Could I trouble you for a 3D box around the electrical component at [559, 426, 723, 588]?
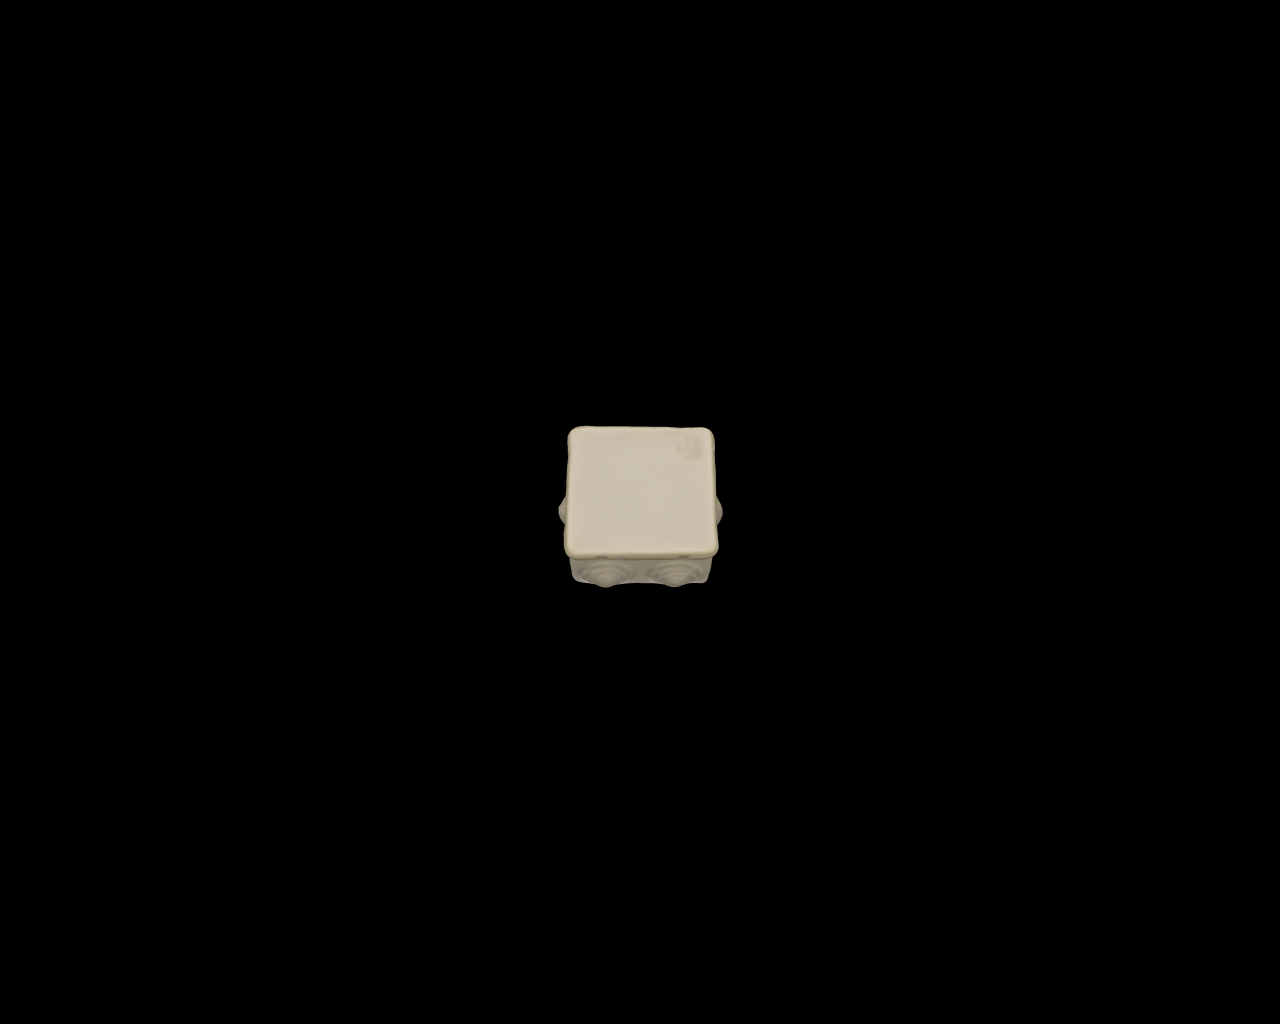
[{"bbox_3d":[0.001,-0.003,0.650,0.100,0.100,0.048,0,-28,0],"label":"electrical component"}]
